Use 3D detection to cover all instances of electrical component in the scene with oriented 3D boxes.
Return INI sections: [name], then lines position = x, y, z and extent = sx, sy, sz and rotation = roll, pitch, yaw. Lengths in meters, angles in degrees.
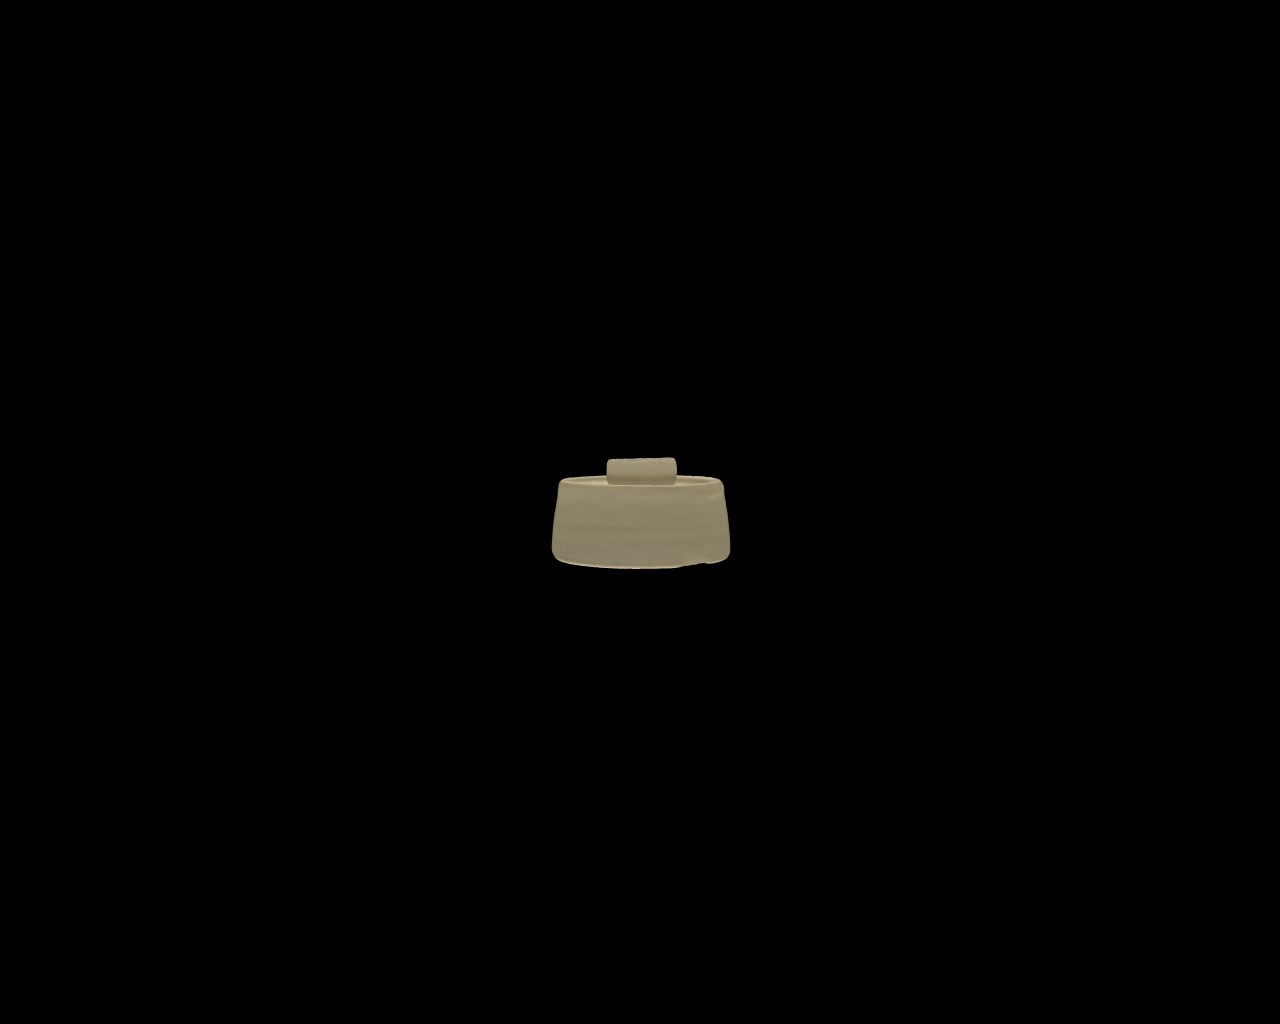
[electrical component]
position = 0.001, -0.003, 0.650
extent = 0.108, 0.060, 0.108
rotation = 0, 5, 0
